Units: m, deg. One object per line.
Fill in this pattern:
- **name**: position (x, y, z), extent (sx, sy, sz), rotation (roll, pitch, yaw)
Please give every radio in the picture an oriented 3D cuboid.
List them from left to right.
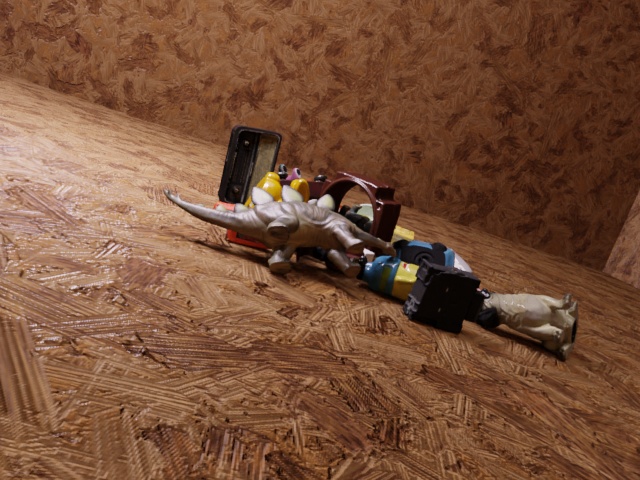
- **radio**: position (-0.196, -0.196, 1.471), extent (0.131, 0.229, 0.073), rotation (12, 8, -17)

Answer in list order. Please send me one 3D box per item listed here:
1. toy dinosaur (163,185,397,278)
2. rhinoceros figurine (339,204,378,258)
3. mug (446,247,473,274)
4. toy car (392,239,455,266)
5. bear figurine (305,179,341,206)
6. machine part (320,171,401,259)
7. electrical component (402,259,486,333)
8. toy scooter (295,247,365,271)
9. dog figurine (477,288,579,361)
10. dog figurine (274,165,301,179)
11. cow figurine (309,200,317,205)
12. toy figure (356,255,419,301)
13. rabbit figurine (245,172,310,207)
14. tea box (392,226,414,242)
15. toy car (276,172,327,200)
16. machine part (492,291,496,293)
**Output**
- **toy dinosaur**: position (-0.069, -0.026, 1.043), extent (0.471, 0.105, 0.199), rotation (11, 29, -15)
- **rhinoceros figurine**: position (0.115, -0.017, 1.416), extent (0.073, 0.112, 0.190), rotation (-6, 39, -49)
- **mug**: position (0.351, 0.078, 1.444), extent (0.109, 0.080, 0.107), rotation (3, 26, -38)
- **toy car**: position (0.246, 0.062, 1.323), extent (0.162, 0.109, 0.102), rotation (10, -15, 13)
- **bear figurine**: position (-0.002, -0.097, 1.670), extent (0.195, 0.120, 0.132), rotation (41, -40, -18)
- **machine part**: position (0.086, -0.058, 1.332), extent (0.201, 0.201, 0.087), rotation (28, 17, 37)
- **electrical component**: position (0.238, 0.107, 1.008), extent (0.134, 0.114, 0.058), rotation (15, 14, -12)
- **toy scooter**: position (0.002, 0.020, 1.146), extent (0.184, 0.075, 0.135), rotation (21, 14, 17)
- **dog figurine**: position (0.428, 0.166, 1.127), extent (0.191, 0.121, 0.172), rotation (6, -34, 39)
- **dog figurine**: position (-0.156, -0.136, 1.598), extent (0.219, 0.191, 0.108), rotation (-15, -4, 34)
- **cow figurine**: position (0.010, -0.051, 1.494), extent (0.068, 0.098, 0.167), rotation (-21, -18, 32)
- **toy figure**: position (0.164, 0.083, 1.097), extent (0.180, 0.089, 0.082), rotation (12, 39, 16)
- **rabbit figurine**: position (-0.091, -0.087, 1.386), extent (0.173, 0.162, 0.122), rotation (34, -6, -15)
- **tea box**: position (0.235, 0.000, 1.654), extent (0.098, 0.068, 0.169), rotation (21, 12, 5)
- **toy car**: position (-0.050, -0.138, 1.497), extent (0.202, 0.089, 0.053), rotation (-2, -11, -38)
- **machine part**: position (0.472, 0.160, 1.347), extent (0.139, 0.039, 0.084), rotation (13, 7, -23)
